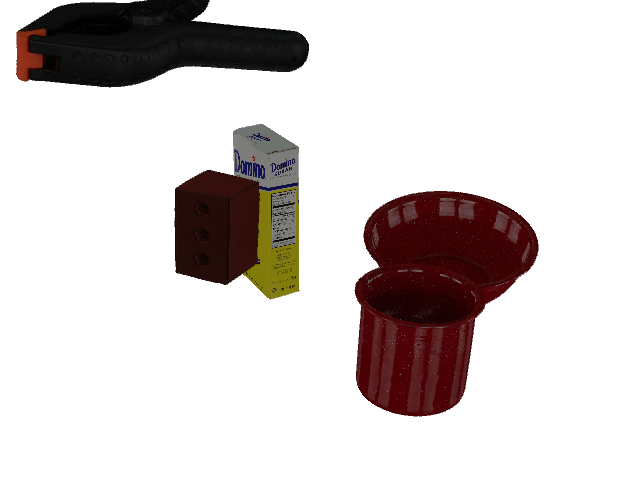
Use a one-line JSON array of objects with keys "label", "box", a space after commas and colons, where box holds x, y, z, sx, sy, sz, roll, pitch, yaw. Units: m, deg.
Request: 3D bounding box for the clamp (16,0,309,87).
[{"label": "clamp", "box": [-0.106, -0.128, 0.645, 0.171, 0.039, 0.120, -9, 30, -30]}]

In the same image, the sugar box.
[{"label": "sugar box", "box": [-0.061, -0.033, 1.198, 0.048, 0.176, 0.093, -15, 28, -25]}]

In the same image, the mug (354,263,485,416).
[{"label": "mug", "box": [0.063, 0.068, 0.784, 0.093, 0.081, 0.117, -11, 30, -27]}]

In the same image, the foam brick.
[{"label": "foam brick", "box": [-0.086, -0.012, 0.888, 0.053, 0.078, 0.051, 12, 23, 25]}]

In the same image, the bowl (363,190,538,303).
[{"label": "bowl", "box": [0.120, 0.018, 1.002, 0.162, 0.055, 0.162, 1, 35, -1]}]
